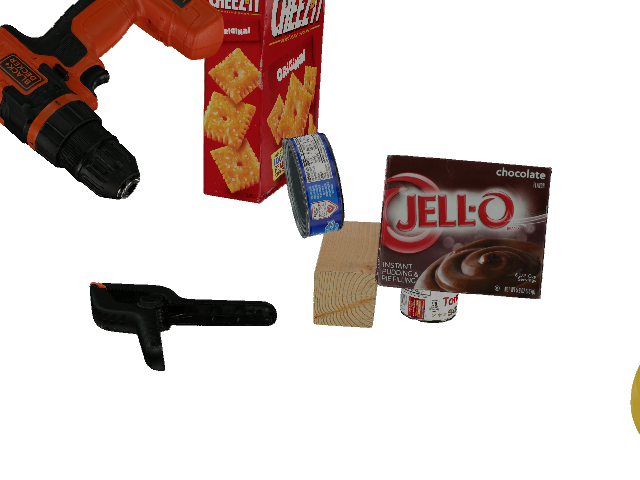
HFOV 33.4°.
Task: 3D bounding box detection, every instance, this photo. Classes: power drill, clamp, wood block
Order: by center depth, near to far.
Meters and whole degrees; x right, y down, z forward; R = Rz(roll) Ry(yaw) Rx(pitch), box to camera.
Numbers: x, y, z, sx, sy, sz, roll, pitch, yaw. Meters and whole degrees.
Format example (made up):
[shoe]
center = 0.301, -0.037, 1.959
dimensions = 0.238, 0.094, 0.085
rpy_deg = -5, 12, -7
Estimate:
[power drill]
center = -0.163, -0.135, 0.830
dimensions = 0.187, 0.184, 0.057
rpy_deg = -42, -12, -32
[clamp]
center = -0.173, 0.079, 1.091
dimensions = 0.210, 0.036, 0.164
rpy_deg = 10, 20, 33
[wood block]
center = 0.044, 0.048, 1.649
dimensions = 0.091, 0.090, 0.206
rpy_deg = 3, 23, 4

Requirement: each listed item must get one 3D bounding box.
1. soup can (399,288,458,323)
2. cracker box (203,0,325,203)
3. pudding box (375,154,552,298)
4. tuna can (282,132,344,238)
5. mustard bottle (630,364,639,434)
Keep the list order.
[soup can]
center = 0.126, 0.036, 1.224
dimensions = 0.068, 0.102, 0.068
rpy_deg = 2, 20, -1
[cracker box]
center = -0.053, -0.163, 1.065
dimensions = 0.072, 0.214, 0.164
rpy_deg = 11, 22, 17
[pudding box]
center = 0.097, -0.010, 0.732
dimensions = 0.113, 0.090, 0.039
rpy_deg = 5, 3, 3
[tuna can]
center = -0.006, -0.047, 0.896
dimensions = 0.033, 0.086, 0.086
rpy_deg = -12, 2, -9
[mustard bottle]
center = 0.222, 0.099, 0.574
dimensions = 0.096, 0.058, 0.191
rpy_deg = -5, 36, -2
